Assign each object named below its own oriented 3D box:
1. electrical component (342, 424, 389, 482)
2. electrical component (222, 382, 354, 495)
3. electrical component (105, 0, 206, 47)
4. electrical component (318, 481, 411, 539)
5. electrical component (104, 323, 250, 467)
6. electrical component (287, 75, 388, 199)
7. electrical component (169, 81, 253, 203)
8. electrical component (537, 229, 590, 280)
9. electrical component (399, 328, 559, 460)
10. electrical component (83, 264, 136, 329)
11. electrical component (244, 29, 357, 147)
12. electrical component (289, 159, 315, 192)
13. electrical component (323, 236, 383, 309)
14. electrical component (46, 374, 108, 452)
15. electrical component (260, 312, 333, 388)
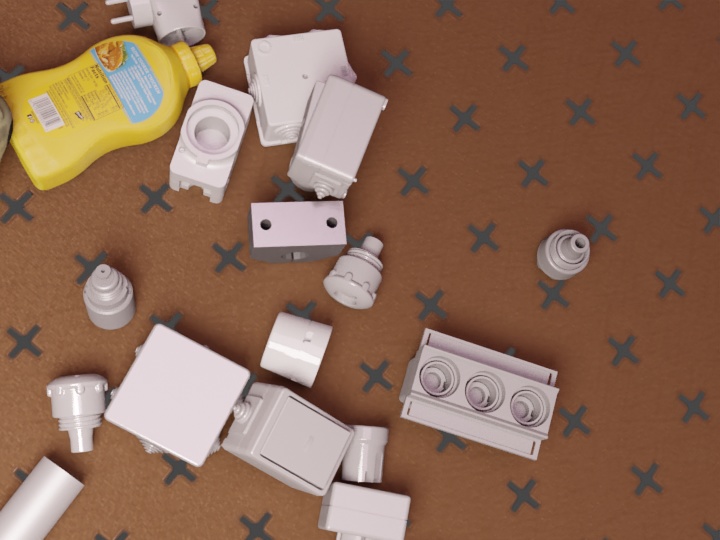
[{"bbox_3d":[0.003,0.155,0.909,0.040,0.040,0.046,6,81,-9],"label":"electrical component"},{"bbox_3d":[-0.061,0.134,0.873,0.096,0.061,0.061,36,71,-27],"label":"electrical component"},{"bbox_3d":[-0.187,-0.239,0.967,0.079,0.043,0.077,-15,80,-14],"label":"electrical component"},{"bbox_3d":[0.000,0.219,0.889,0.066,0.047,0.076,13,76,-8],"label":"electrical component"},{"bbox_3d":[-0.150,0.105,0.887,0.100,0.048,0.099,28,73,-3],"label":"electrical component"},{"bbox_3d":[-0.026,-0.107,0.905,0.061,0.062,0.096,23,76,-6],"label":"electrical component"},{"bbox_3d":[-0.130,-0.113,0.941,0.050,0.055,0.089,18,74,-6],"label":"electrical component"},{"bbox_3d":[0.188,-0.017,0.974,0.043,0.062,0.043,2,76,-10],"label":"electrical component"},{"bbox_3d":[0.100,0.108,0.926,0.121,0.063,0.078,19,74,-6],"label":"electrical component"},{"bbox_3d":[-0.208,0.019,0.885,0.040,0.078,0.040,3,63,-5],"label":"electrical component"},{"bbox_3d":[-0.052,-0.166,0.972,0.100,0.048,0.099,-10,79,-13],"label":"electrical component"},{"bbox_3d":[-0.041,-0.095,0.958,0.040,0.046,0.040,2,76,-10],"label":"electrical component"},{"bbox_3d":[0.000,0.000,0.944,0.048,0.048,0.062,29,67,-3],"label":"electrical component"},{"bbox_3d":[-0.228,0.116,0.873,0.048,0.048,0.062,-5,86,-12],"label":"electrical component"},{"bbox_3d":[-0.054,0.066,0.913,0.047,0.055,0.055,20,74,-1],"label":"electrical component"}]
